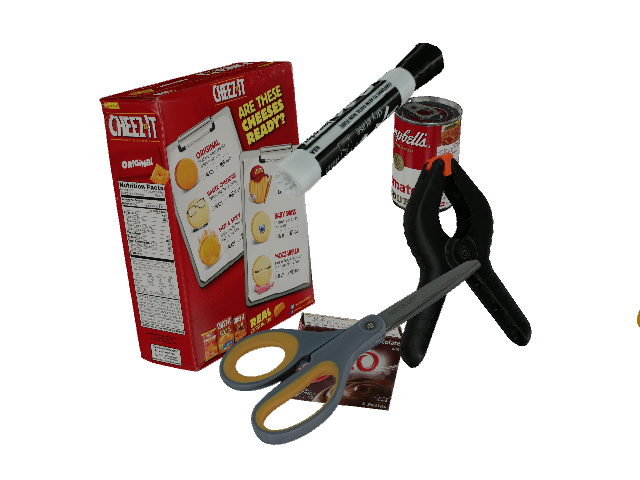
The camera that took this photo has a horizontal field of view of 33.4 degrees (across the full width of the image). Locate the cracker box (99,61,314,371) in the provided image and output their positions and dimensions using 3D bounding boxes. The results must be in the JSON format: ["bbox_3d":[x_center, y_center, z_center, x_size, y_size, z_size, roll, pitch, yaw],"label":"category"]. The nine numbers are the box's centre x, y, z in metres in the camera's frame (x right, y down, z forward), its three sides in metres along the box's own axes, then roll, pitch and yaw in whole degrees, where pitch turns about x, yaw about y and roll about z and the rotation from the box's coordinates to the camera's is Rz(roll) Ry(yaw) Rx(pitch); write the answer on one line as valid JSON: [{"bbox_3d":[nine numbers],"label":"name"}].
[{"bbox_3d":[-0.085,-0.025,0.859,0.072,0.214,0.163,5,20,35],"label":"cracker box"}]

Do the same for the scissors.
[{"bbox_3d":[0.014,0.058,0.720,0.096,0.016,0.201,25,52,31],"label":"scissors"}]

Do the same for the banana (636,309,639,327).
[{"bbox_3d":[0.300,0.029,0.696,0.198,0.037,0.069,-2,33,1],"label":"banana"}]

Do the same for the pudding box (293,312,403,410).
[{"bbox_3d":[0.027,0.130,1.148,0.113,0.090,0.039,7,23,-9],"label":"pudding box"}]

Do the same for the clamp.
[{"bbox_3d":[0.100,0.019,0.859,0.120,0.171,0.039,-17,-1,-31],"label":"clamp"}]

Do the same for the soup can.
[{"bbox_3d":[0.107,-0.087,1.083,0.068,0.102,0.068,0,30,0],"label":"soup can"}]

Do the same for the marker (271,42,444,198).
[{"bbox_3d":[0.022,-0.062,0.521,0.020,0.020,0.121,0,36,51],"label":"marker"}]
